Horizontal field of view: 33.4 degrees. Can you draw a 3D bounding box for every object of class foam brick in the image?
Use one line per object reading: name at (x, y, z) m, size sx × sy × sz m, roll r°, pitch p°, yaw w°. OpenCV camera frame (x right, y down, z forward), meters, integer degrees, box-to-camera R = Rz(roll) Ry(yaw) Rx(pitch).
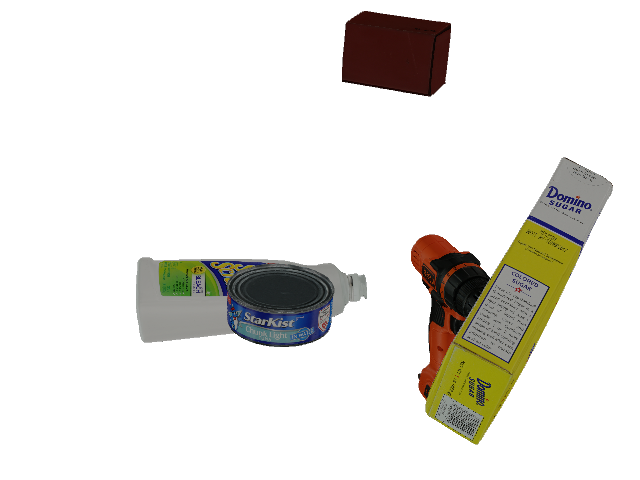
foam brick at (0.062, -0.154, 0.876) m, size 0.078 × 0.051 × 0.053 m, roll 13°, pitch 26°, yaw 18°

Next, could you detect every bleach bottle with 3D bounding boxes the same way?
bleach bottle at (-0.075, 0.057, 1.186) m, size 0.250 × 0.068 × 0.102 m, roll -5°, pitch 35°, yaw -4°

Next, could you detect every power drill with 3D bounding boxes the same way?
power drill at (0.149, 0.104, 1.135) m, size 0.057 × 0.188 × 0.184 m, roll -8°, pitch 24°, yaw -13°

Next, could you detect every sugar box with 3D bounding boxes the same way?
sugar box at (0.130, 0.037, 0.690) m, size 0.048 × 0.176 × 0.093 m, roll 30°, pitch -34°, yaw 13°

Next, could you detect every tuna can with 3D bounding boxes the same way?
tuna can at (-0.033, 0.051, 0.853) m, size 0.086 × 0.034 × 0.086 m, roll 3°, pitch 23°, yaw -1°
